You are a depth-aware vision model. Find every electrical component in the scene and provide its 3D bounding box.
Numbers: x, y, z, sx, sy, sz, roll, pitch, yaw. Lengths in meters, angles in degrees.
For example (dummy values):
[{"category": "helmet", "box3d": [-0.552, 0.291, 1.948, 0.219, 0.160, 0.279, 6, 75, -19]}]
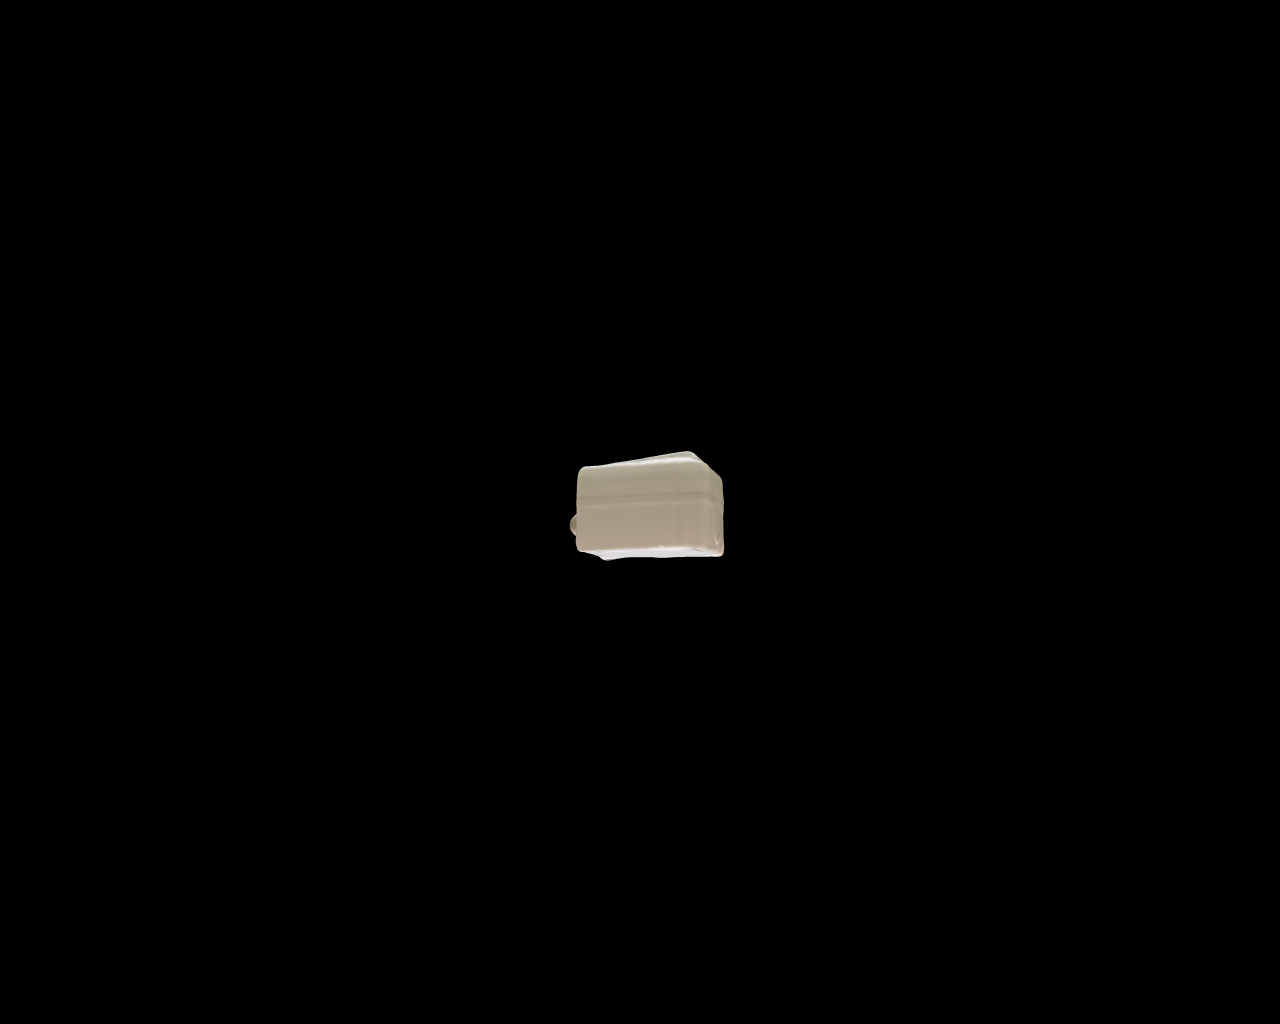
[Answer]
[{"category": "electrical component", "box3d": [0.001, -0.003, 0.650, 0.096, 0.061, 0.061, -2, -7, 14]}]
